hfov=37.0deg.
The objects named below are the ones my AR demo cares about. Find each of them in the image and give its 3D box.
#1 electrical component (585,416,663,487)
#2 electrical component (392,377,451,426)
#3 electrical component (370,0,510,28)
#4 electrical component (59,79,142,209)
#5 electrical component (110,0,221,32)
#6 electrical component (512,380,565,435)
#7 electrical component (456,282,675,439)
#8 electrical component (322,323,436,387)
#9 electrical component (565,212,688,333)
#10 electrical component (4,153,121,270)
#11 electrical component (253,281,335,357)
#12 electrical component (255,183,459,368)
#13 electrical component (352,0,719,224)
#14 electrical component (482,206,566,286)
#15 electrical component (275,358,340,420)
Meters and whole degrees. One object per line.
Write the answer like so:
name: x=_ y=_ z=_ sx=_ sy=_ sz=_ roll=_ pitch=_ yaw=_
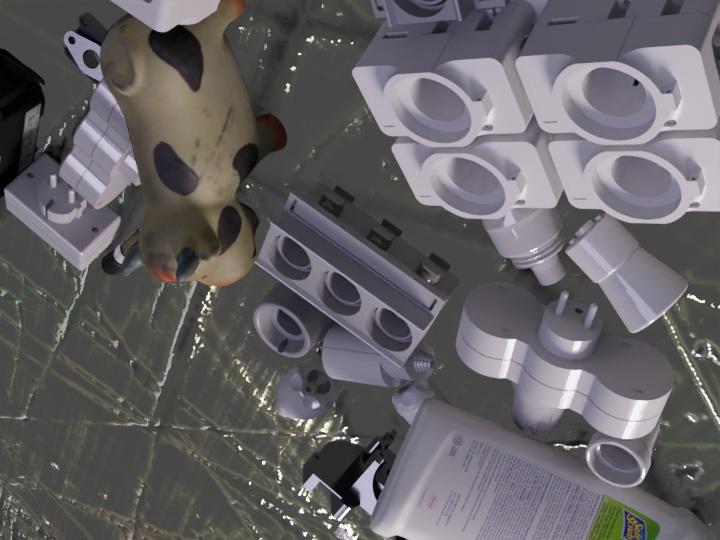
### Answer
electrical component: x=0.173 y=0.111 z=0.697 sx=0.040 sy=0.046 sz=0.040 roll=20 pitch=134 yaw=23
electrical component: x=0.054 y=0.107 z=0.794 sx=0.061 sy=0.035 sz=0.035 roll=49 pitch=138 yaw=-10
electrical component: x=0.032 y=-0.193 z=0.540 sx=0.079 sy=0.063 sz=0.121 roll=4 pitch=126 yaw=35
electrical component: x=-0.164 y=-0.087 z=0.784 sx=0.074 sy=0.052 sz=0.138 roll=43 pitch=138 yaw=0
electrical component: x=-0.145 y=-0.213 z=0.636 sx=0.150 sy=0.089 sz=0.061 roll=35 pitch=138 yaw=9
electrical component: x=0.121 y=0.084 z=0.720 sx=0.040 sy=0.040 sz=0.046 roll=22 pitch=139 yaw=21
electrical component: x=0.129 y=0.044 z=0.670 sx=0.138 sy=0.052 sz=0.073 roll=25 pitch=136 yaw=19
electrical component: x=0.018 y=0.062 z=0.776 sx=0.081 sy=0.043 sz=0.043 roll=5 pitch=126 yaw=34
electrical component: x=0.152 y=-0.002 z=0.625 sx=0.065 sy=0.044 sz=0.044 roll=47 pitch=138 yaw=2
electrical component: x=-0.237 y=-0.054 z=0.855 sx=0.083 sy=0.047 sz=0.075 roll=40 pitch=155 yaw=3
electrical component: x=-0.046 y=0.031 z=0.796 sx=0.055 sy=0.047 sz=0.055 roll=20 pitch=134 yaw=23
electrical component: x=0.000 y=0.000 z=0.723 sx=0.121 sy=0.063 sz=0.078 roll=36 pitch=138 yaw=8
electrical component: x=0.100 y=-0.084 z=0.563 sx=0.186 sy=0.060 sz=0.105 roll=4 pitch=140 yaw=35
electrical component: x=0.102 y=-0.020 z=0.645 sx=0.043 sy=0.043 sz=0.062 roll=-14 pitch=115 yaw=43
electrical component: x=-0.046 y=0.099 z=0.855 sx=0.043 sy=0.043 sz=0.062 roll=46 pitch=139 yaw=-3
